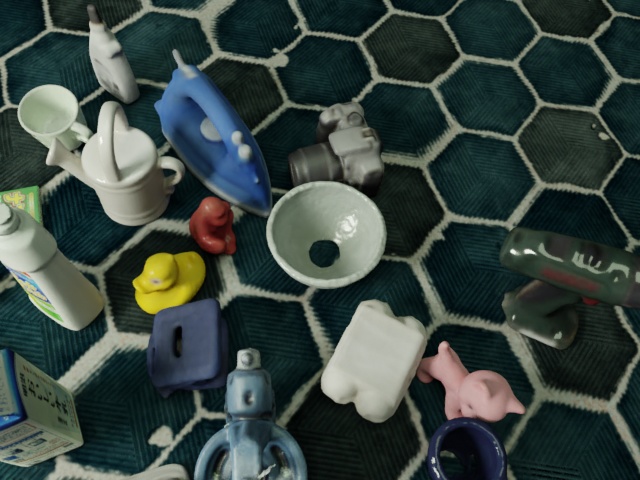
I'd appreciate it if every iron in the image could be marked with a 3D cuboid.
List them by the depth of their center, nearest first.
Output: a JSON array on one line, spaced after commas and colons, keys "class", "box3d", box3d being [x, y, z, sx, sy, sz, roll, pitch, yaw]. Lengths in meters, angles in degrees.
[{"class": "iron", "box3d": [-0.147, -0.161, 0.852, 0.119, 0.141, 0.258, -33, 70, -19]}]

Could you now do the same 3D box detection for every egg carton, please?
[{"class": "egg carton", "box3d": [0.074, 0.156, 0.749, 0.107, 0.069, 0.150, 26, 64, 8]}]

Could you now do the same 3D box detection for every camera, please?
[{"class": "camera", "box3d": [0.018, -0.136, 0.877, 0.137, 0.101, 0.143, -15, 65, -12]}]

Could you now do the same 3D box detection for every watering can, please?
[{"class": "watering can", "box3d": [-0.279, -0.106, 0.783, 0.173, 0.194, 0.101, -17, 65, -13]}]

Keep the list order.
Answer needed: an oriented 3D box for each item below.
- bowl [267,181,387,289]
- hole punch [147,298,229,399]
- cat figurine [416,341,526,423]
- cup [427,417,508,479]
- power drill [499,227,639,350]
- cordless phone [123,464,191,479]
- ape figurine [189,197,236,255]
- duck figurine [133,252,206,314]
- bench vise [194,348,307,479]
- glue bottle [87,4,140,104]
[{"class": "bowl", "box3d": [0.008, 0.003, 0.819, 0.167, 0.075, 0.167, 2, 63, -4]}, {"class": "hole punch", "box3d": [-0.168, 0.137, 0.727, 0.101, 0.091, 0.108, -3, 63, -6]}, {"class": "cat figurine", "box3d": [0.188, 0.181, 0.719, 0.067, 0.118, 0.127, -32, 70, -19]}, {"class": "cup", "box3d": [0.176, 0.274, 0.684, 0.117, 0.095, 0.092, 37, 66, 14]}, {"class": "power drill", "box3d": [0.331, 0.068, 0.738, 0.229, 0.208, 0.076, 23, 63, 7]}, {"class": "cordless phone", "box3d": [-0.209, 0.287, 0.593, 0.148, 0.185, 0.094, -19, 66, -14]}, {"class": "ape figurine", "box3d": [-0.150, -0.027, 0.812, 0.076, 0.092, 0.078, 24, 64, 8]}, {"class": "duck figurine", "box3d": [-0.206, 0.046, 0.773, 0.105, 0.086, 0.077, -36, 71, -20]}, {"class": "bench vise", "box3d": [-0.087, 0.219, 0.619, 0.121, 0.220, 0.207, -19, 66, -13]}, {"class": "glue bottle", "box3d": [-0.328, -0.291, 0.886, 0.078, 0.173, 0.037, 38, 66, 15]}]
